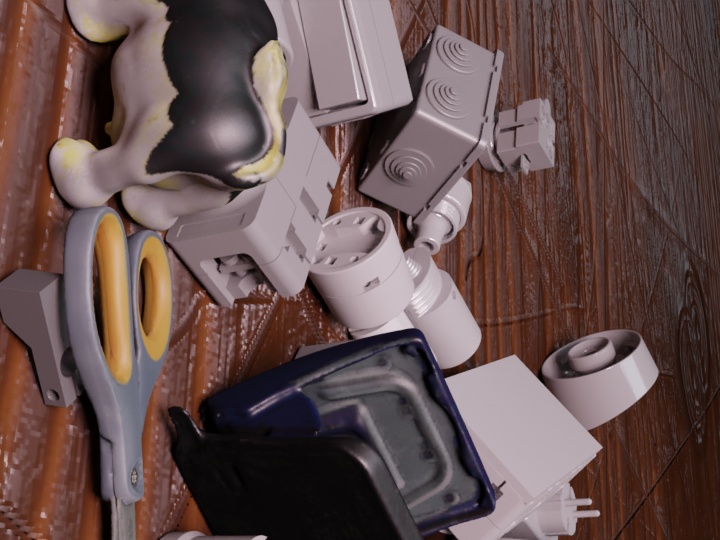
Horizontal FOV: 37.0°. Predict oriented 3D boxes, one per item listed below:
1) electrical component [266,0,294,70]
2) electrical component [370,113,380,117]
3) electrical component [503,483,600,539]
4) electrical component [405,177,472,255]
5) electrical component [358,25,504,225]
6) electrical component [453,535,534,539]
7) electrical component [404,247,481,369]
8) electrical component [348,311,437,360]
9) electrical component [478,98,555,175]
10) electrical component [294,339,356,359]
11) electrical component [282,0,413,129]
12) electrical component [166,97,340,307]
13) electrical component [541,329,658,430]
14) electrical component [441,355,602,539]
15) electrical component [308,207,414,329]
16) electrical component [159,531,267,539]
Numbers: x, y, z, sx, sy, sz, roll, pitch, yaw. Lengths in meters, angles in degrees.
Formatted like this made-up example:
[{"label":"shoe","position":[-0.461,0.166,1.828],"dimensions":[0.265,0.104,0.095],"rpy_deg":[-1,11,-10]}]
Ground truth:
[{"label":"electrical component","position":[-0.057,-0.135,0.554],"dimensions":[0.044,0.044,0.065],"rpy_deg":[35,46,-54]},{"label":"electrical component","position":[0.005,-0.126,0.666],"dimensions":[0.062,0.048,0.048],"rpy_deg":[-68,140,-57]},{"label":"electrical component","position":[0.133,0.173,0.777],"dimensions":[0.065,0.077,0.047],"rpy_deg":[53,38,-42]},{"label":"electrical component","position":[0.051,-0.038,0.726],"dimensions":[0.043,0.043,0.062],"rpy_deg":[57,37,-38]},{"label":"electrical component","position":[0.043,-0.092,0.673],"dimensions":[0.048,0.099,0.099],"rpy_deg":[25,51,-13]},{"label":"electrical component","position":[0.113,0.207,0.701],"dimensions":[0.108,0.108,0.060],"rpy_deg":[26,65,-58]},{"label":"electrical component","position":[0.043,0.021,0.691],"dimensions":[0.081,0.043,0.043],"rpy_deg":[58,35,-36]},{"label":"electrical component","position":[0.019,0.046,0.642],"dimensions":[0.046,0.040,0.040],"rpy_deg":[59,33,-24]},{"label":"electrical component","position":[0.127,-0.107,0.879],"dimensions":[0.048,0.055,0.066],"rpy_deg":[46,43,-48]},{"label":"electrical component","position":[-0.011,0.086,0.561],"dimensions":[0.065,0.047,0.076],"rpy_deg":[64,32,-29]},{"label":"electrical component","position":[-0.019,-0.129,0.601],"dimensions":[0.061,0.062,0.096],"rpy_deg":[-31,109,-61]},{"label":"electrical component","position":[-0.052,-0.036,0.520],"dimensions":[0.055,0.050,0.089],"rpy_deg":[56,36,-39]},{"label":"electrical component","position":[0.207,0.095,0.928],"dimensions":[0.064,0.099,0.099],"rpy_deg":[67,30,-13]},{"label":"electrical component","position":[0.084,0.115,0.690],"dimensions":[0.089,0.061,0.150],"rpy_deg":[47,22,17]},{"label":"electrical component","position":[0.000,0.000,0.605],"dimensions":[0.055,0.055,0.047],"rpy_deg":[-70,144,-44]},{"label":"electrical component","position":[-0.061,0.130,0.453],"dimensions":[0.040,0.046,0.040],"rpy_deg":[30,56,-57]}]
